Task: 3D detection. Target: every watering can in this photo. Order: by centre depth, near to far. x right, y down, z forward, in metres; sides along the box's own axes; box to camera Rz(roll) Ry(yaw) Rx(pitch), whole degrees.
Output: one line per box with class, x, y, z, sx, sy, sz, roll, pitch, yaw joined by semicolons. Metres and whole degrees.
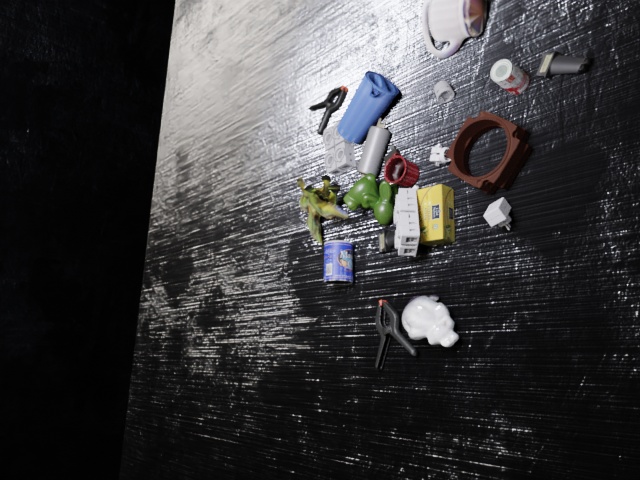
watering can;0.412;-0.755;1.622;0.225;0.105;0.343;13;112;47

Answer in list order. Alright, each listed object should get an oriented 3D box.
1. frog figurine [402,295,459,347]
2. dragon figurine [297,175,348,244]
frog figurine;0.310;0.240;1.461;0.136;0.121;0.163;-37;39;12
dragon figurine;0.006;-0.096;1.904;0.418;0.122;0.237;-124;27;-51
